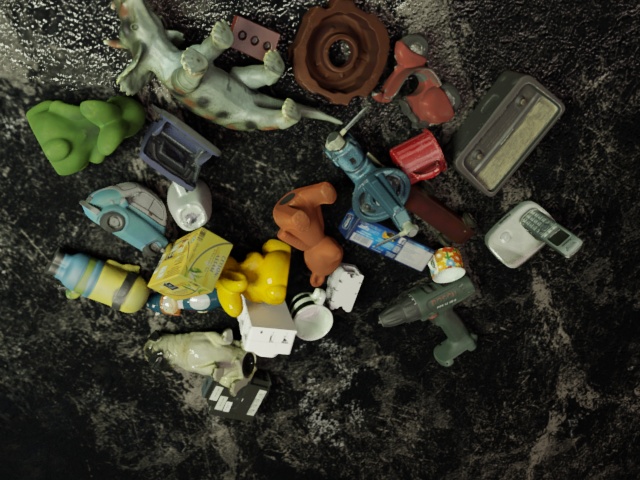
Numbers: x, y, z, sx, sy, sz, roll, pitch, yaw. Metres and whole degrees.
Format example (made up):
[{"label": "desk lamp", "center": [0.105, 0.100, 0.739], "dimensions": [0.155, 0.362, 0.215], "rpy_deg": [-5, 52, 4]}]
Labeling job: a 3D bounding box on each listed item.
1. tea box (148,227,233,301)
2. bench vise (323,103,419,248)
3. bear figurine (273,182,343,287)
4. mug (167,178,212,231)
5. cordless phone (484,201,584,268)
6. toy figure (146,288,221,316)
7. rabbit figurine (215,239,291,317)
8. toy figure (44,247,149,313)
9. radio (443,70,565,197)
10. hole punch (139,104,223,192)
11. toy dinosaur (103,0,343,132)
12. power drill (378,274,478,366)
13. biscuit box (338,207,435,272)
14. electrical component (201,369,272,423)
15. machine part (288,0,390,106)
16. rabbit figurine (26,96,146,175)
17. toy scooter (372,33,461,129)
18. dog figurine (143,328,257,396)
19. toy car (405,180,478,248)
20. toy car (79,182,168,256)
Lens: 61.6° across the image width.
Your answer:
[{"label": "tea box", "center": [-0.235, 0.047, 0.961], "dimensions": [0.068, 0.170, 0.098], "rpy_deg": [33, 64, -26]}, {"label": "bench vise", "center": [0.102, -0.098, 0.975], "dimensions": [0.129, 0.241, 0.223], "rpy_deg": [-31, 136, 0]}, {"label": "bear figurine", "center": [-0.004, -0.004, 1.041], "dimensions": [0.120, 0.132, 0.195], "rpy_deg": [-45, 115, -26]}, {"label": "mug", "center": [-0.233, -0.070, 0.954], "dimensions": [0.081, 0.107, 0.109], "rpy_deg": [-19, 120, -9]}, {"label": "cordless phone", "center": [0.460, 0.011, 1.150], "dimensions": [0.146, 0.184, 0.088], "rpy_deg": [-42, 123, 5]}, {"label": "toy figure", "center": [-0.266, 0.116, 1.060], "dimensions": [0.154, 0.058, 0.064], "rpy_deg": [-9, 78, -11]}, {"label": "rabbit figurine", "center": [-0.148, 0.076, 1.037], "dimensions": [0.173, 0.162, 0.121], "rpy_deg": [14, 123, -3]}, {"label": "toy figure", "center": [-0.404, 0.078, 0.982], "dimensions": [0.180, 0.089, 0.082], "rpy_deg": [28, 111, -28]}, {"label": "radio", "center": [0.363, -0.215, 1.080], "dimensions": [0.131, 0.073, 0.229], "rpy_deg": [32, 102, -26]}, {"label": "hole punch", "center": [-0.240, -0.154, 0.908], "dimensions": [0.142, 0.116, 0.092], "rpy_deg": [33, 95, -29]}, {"label": "toy dinosaur", "center": [-0.164, -0.247, 0.884], "dimensions": [0.404, 0.192, 0.131], "rpy_deg": [28, 68, -39]}, {"label": "power drill", "center": [0.265, 0.191, 1.242], "dimensions": [0.232, 0.086, 0.207], "rpy_deg": [-31, 111, -4]}, {"label": "biscuit box", "center": [0.139, -0.001, 1.119], "dimensions": [0.202, 0.063, 0.059], "rpy_deg": [24, 106, -24]}, {"label": "electrical component", "center": [-0.188, 0.329, 1.178], "dimensions": [0.134, 0.058, 0.114], "rpy_deg": [23, 103, -24]}, {"label": "machine part", "center": [0.033, -0.328, 0.944], "dimensions": [0.179, 0.056, 0.179], "rpy_deg": [-7, 115, -15]}, {"label": "rabbit figurine", "center": [-0.361, -0.186, 0.855], "dimensions": [0.170, 0.159, 0.121], "rpy_deg": [-30, 110, -18]}, {"label": "toy scooter", "center": [0.172, -0.272, 0.993], "dimensions": [0.135, 0.075, 0.183], "rpy_deg": [-42, 116, -4]}, {"label": "dog figurine", "center": [-0.242, 0.239, 1.099], "dimensions": [0.191, 0.121, 0.172], "rpy_deg": [0, 144, 27]}, {"label": "toy car", "center": [0.246, -0.055, 1.131], "dimensions": [0.202, 0.053, 0.089], "rpy_deg": [30, 118, -27]}, {"label": "toy car", "center": [-0.326, -0.047, 0.943], "dimensions": [0.161, 0.109, 0.103], "rpy_deg": [38, 82, -36]}]
